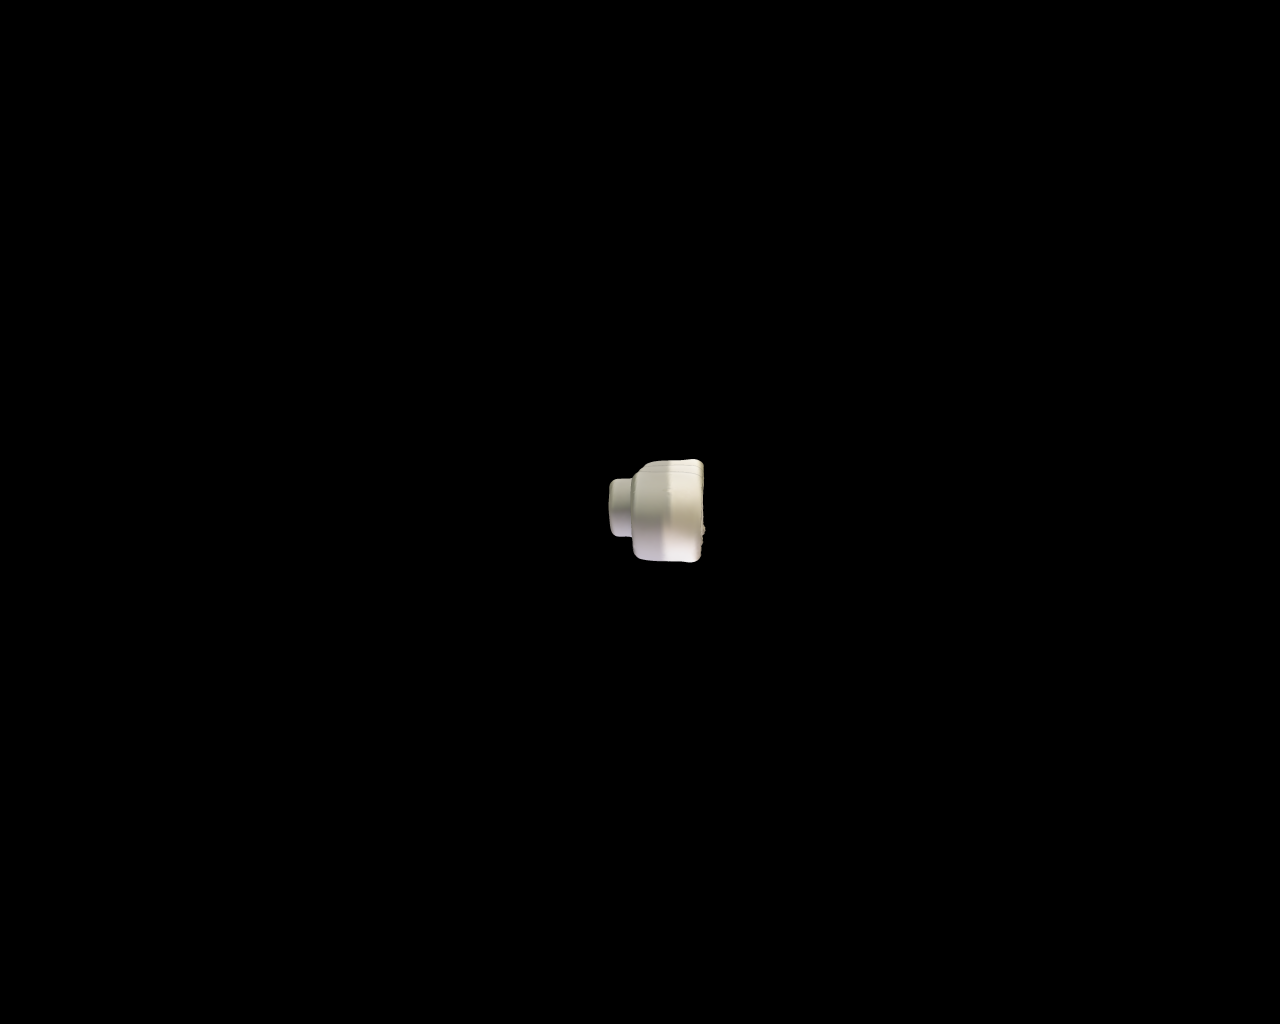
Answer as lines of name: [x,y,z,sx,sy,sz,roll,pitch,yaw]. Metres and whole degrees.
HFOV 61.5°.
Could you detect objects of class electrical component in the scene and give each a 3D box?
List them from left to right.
electrical component: [0.001,-0.003,0.650,0.074,0.052,0.138,0,7,4]
